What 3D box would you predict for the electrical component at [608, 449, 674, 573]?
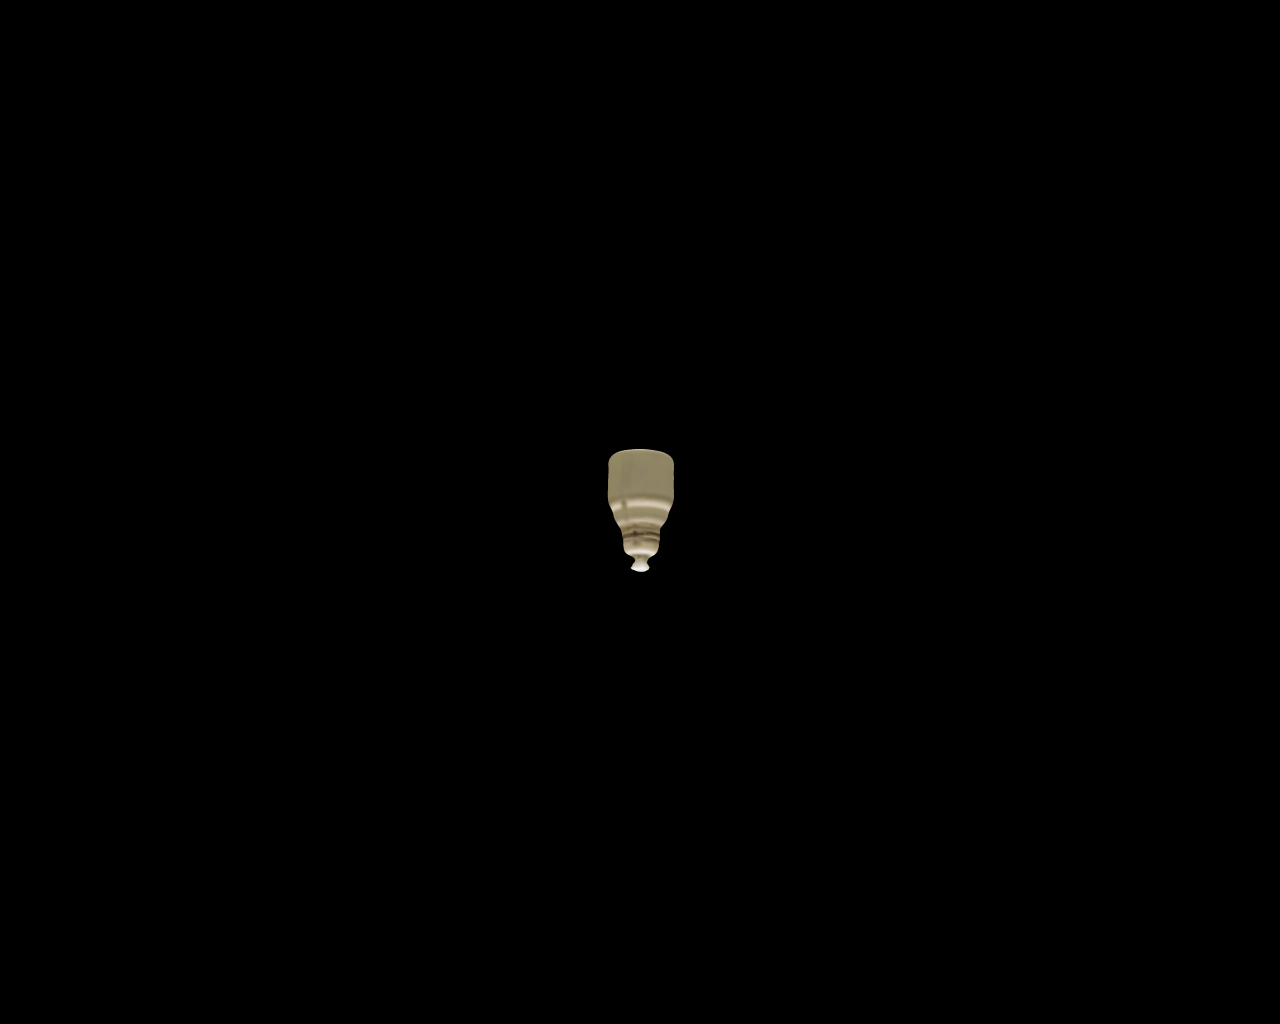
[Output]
[{"bbox_3d":[0.001,-0.003,0.650,0.040,0.078,0.040,0,-14,0],"label":"electrical component"}]
